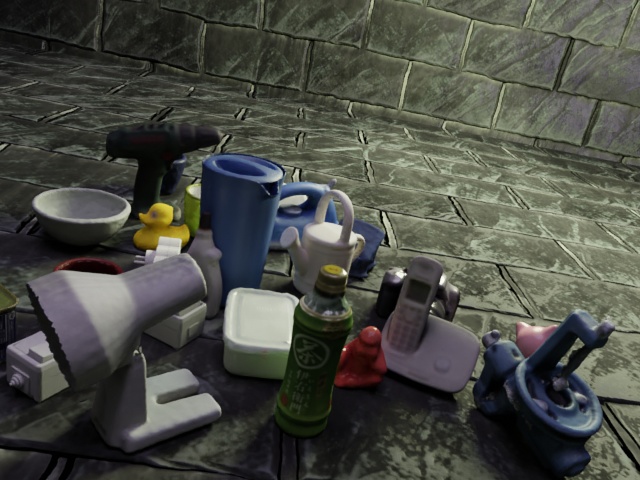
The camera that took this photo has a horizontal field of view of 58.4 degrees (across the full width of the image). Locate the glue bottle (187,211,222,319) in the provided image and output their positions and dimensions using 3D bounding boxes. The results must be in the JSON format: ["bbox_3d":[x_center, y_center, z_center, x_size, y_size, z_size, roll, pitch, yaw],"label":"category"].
[{"bbox_3d":[-0.186,0.036,0.896,0.078,0.173,0.037,16,23,10],"label":"glue bottle"}]

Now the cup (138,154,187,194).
[{"bbox_3d":[-0.375,-0.156,1.348,0.091,0.095,0.118,30,29,36],"label":"cup"}]

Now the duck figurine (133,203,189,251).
[{"bbox_3d":[-0.302,-0.028,1.099,0.105,0.086,0.077,-1,26,-28],"label":"duck figurine"}]

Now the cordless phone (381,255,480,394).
[{"bbox_3d":[0.173,0.124,0.856,0.147,0.185,0.094,18,24,14],"label":"cordless phone"}]

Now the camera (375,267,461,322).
[{"bbox_3d":[0.171,0.108,1.003,0.143,0.101,0.137,16,23,10],"label":"camera"}]

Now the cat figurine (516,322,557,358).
[{"bbox_3d":[0.338,0.186,0.882,0.067,0.118,0.127,10,23,-4],"label":"cat figurine"}]

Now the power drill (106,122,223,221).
[{"bbox_3d":[-0.331,-0.149,1.209,0.230,0.208,0.075,4,24,-17],"label":"power drill"}]

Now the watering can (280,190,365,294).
[{"bbox_3d":[0.011,0.005,1.041,0.100,0.194,0.173,25,26,28],"label":"watering can"}]

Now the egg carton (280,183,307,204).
[{"bbox_3d":[-0.105,-0.090,1.364,0.107,0.069,0.151,29,28,35],"label":"egg carton"}]

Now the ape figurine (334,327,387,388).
[{"bbox_3d":[0.063,0.166,0.825,0.077,0.092,0.076,24,26,27],"label":"ape figurine"}]

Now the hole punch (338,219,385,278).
[{"bbox_3d":[0.070,0.014,1.181,0.108,0.091,0.101,21,24,19],"label":"hole punch"}]

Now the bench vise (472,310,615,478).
[{"bbox_3d":[0.289,0.171,0.761,0.122,0.220,0.206,-10,32,-42],"label":"bench vise"}]

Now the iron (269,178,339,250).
[{"bbox_3d":[-0.069,-0.062,1.224,0.259,0.141,0.118,-6,29,-37],"label":"iron"}]

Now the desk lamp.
[{"bbox_3d":[-0.210,0.120,0.637,0.204,0.213,0.117,-9,31,-41],"label":"desk lamp"}]

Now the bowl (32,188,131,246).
[{"bbox_3d":[-0.440,-0.035,1.060,0.167,0.075,0.167,10,23,-4],"label":"bowl"}]
